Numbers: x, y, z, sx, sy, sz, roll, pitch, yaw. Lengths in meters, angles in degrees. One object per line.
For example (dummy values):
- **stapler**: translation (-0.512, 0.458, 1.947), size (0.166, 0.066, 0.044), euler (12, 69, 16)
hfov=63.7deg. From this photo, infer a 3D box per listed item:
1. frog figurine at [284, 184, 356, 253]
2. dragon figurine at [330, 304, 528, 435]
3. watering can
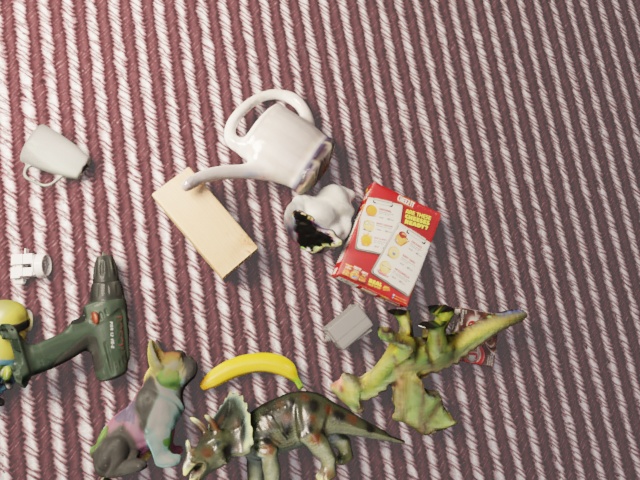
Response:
- **frog figurine**: translation (0.003, -0.054, 1.072), size (0.137, 0.120, 0.163), euler (23, 41, 2)
- **dragon figurine**: translation (0.225, 0.265, 1.037), size (0.410, 0.123, 0.242), euler (-2, 95, -3)
- **watering can**: translation (-0.103, -0.170, 1.040), size (0.224, 0.102, 0.355), euler (33, 58, -2)
